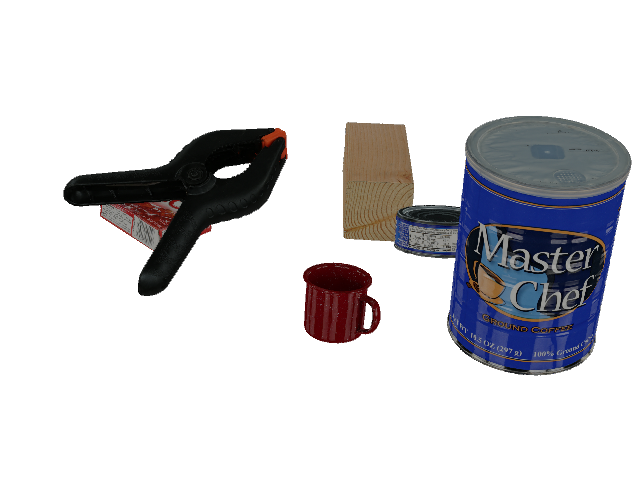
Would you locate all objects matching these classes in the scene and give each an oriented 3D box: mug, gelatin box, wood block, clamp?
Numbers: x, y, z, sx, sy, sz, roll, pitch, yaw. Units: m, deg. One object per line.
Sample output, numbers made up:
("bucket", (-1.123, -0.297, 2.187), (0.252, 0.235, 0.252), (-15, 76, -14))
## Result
("mug", (0.030, 0.089, 1.435), (0.117, 0.081, 0.093), (18, 27, 30))
("gelatin box", (-0.162, -0.028, 1.052), (0.089, 0.030, 0.073), (30, 35, 31))
("wood block", (0.079, -0.087, 1.510), (0.091, 0.090, 0.206), (3, 29, -1))
("clamp", (-0.104, -0.041, 0.803), (0.171, 0.120, 0.039), (-38, -22, -28))

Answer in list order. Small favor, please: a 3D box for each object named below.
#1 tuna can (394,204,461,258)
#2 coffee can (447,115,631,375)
("tuna can", (0.113, -0.009, 1.006), (0.086, 0.034, 0.086), (2, 13, -1))
("coffee can", (0.141, 0.002, 0.704), (0.103, 0.140, 0.103), (1, 32, -1))
